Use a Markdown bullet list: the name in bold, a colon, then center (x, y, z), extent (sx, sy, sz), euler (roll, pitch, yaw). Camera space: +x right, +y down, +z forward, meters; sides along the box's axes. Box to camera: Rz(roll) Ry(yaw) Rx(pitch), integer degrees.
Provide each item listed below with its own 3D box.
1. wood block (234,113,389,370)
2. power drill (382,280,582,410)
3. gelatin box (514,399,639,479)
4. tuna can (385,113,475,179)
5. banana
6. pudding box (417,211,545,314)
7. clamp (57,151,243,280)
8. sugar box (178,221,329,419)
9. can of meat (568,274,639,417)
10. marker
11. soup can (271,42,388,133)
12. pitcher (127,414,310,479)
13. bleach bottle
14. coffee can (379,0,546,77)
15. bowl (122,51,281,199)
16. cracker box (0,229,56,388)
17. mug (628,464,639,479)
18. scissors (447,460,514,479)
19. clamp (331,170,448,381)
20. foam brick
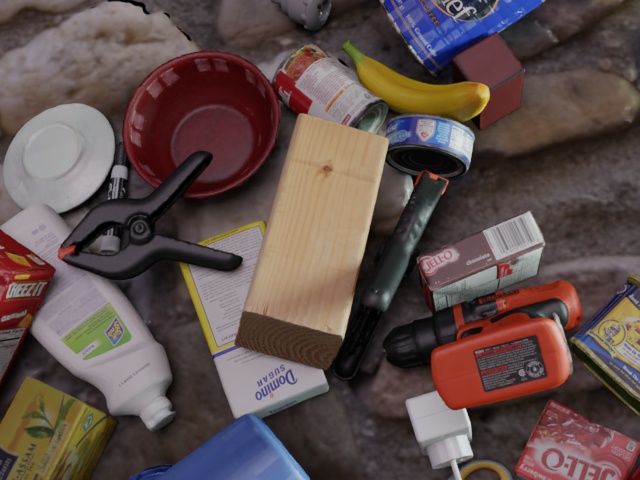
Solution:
- **wood block**: center (-0.006, 0.001, 0.976), extent (0.091, 0.090, 0.206), euler (16, 63, -2)
- **power drill**: center (0.136, 0.088, 0.907), extent (0.184, 0.187, 0.057), euler (-18, 96, 10)
- **gelatin box**: center (0.226, 0.193, 0.936), extent (0.089, 0.030, 0.073), euler (26, 77, 17)
- **tuna can**: center (0.103, -0.089, 1.024), extent (0.086, 0.086, 0.033), euler (8, 74, 11)
- **banana**: center (0.096, -0.143, 1.036), extent (0.198, 0.069, 0.037), euler (26, 78, 44)
- **pudding box**: center (0.146, 0.024, 0.976), extent (0.113, 0.090, 0.039), euler (-21, 70, 1)
- **clamp**: center (-0.164, -0.019, 1.011), extent (0.171, 0.039, 0.120), euler (-8, 70, -1)
- **sugar box**: center (-0.065, 0.077, 1.015), extent (0.093, 0.048, 0.176), euler (-21, 72, -2)
- **can of meat**: center (0.284, 0.096, 0.947), extent (0.084, 0.057, 0.102), euler (-44, 70, -5)
- **marker**: center (-0.208, -0.044, 1.094), extent (0.020, 0.020, 0.121), euler (0, 71, 9)
- **soup can**: center (0.010, -0.142, 1.067), extent (0.102, 0.068, 0.068), euler (42, 82, 19)
- **pitcher**: center (-0.125, 0.259, 0.925), extent (0.242, 0.145, 0.149), euler (-39, 82, -9)
- **bleach bottle**: center (-0.229, 0.085, 1.030), extent (0.102, 0.068, 0.251), euler (-39, 72, -5)
- **coffee can**: center (0.142, -0.240, 1.039), extent (0.140, 0.102, 0.103), euler (-34, 68, 18)
- **bowl**: center (-0.115, -0.108, 1.081), extent (0.162, 0.055, 0.162), euler (-3, 71, 8)
- **cracker box**: center (-0.370, 0.079, 1.010), extent (0.164, 0.072, 0.214), euler (32, 103, 18)
- **mug**: center (0.308, 0.194, 0.880), extent (0.093, 0.117, 0.081), euler (39, 85, 31)
- **scissors**: center (0.086, 0.229, 0.953), extent (0.202, 0.016, 0.096), euler (13, 72, 13)
- **clamp**: center (0.070, 0.015, 0.969), extent (0.036, 0.165, 0.210), euler (26, 67, 4)
- **foam brick**: center (0.164, -0.154, 1.042), extent (0.051, 0.078, 0.053), euler (-31, 71, -4)
